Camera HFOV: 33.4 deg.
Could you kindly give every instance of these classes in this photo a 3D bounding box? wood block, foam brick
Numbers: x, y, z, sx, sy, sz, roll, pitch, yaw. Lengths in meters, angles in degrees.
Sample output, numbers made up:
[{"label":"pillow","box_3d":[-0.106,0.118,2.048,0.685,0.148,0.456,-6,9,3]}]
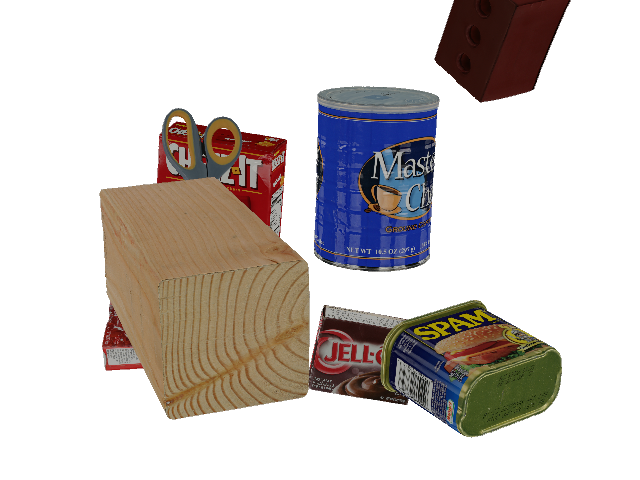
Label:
[{"label":"wood block","box_3d":[-0.083,0.028,0.709,0.090,0.090,0.206,-7,19,-19]},{"label":"foam brick","box_3d":[0.118,-0.138,0.695,0.051,0.078,0.053,-19,53,-31]}]

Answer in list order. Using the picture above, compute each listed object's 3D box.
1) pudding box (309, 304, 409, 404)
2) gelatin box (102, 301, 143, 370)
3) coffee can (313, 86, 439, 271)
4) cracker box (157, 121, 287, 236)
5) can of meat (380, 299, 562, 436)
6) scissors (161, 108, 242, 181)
[{"label":"pudding box","box_3d":[0.049,0.124,1.163,0.113,0.090,0.039,9,24,-4]},{"label":"gelatin box","box_3d":[-0.151,0.076,0.945,0.073,0.030,0.089,-3,31,-3]},{"label":"coffee can","box_3d":[0.047,-0.055,0.916,0.103,0.140,0.103,1,16,-1]},{"label":"cracker box","box_3d":[-0.139,-0.041,1.462,0.164,0.214,0.072,10,24,12]},{"label":"can of meat","box_3d":[0.108,0.091,0.759,0.101,0.057,0.084,-13,27,-33]},{"label":"scissors","box_3d":[-0.111,-0.048,1.137,0.096,0.202,0.016,-17,-5,-23]}]
